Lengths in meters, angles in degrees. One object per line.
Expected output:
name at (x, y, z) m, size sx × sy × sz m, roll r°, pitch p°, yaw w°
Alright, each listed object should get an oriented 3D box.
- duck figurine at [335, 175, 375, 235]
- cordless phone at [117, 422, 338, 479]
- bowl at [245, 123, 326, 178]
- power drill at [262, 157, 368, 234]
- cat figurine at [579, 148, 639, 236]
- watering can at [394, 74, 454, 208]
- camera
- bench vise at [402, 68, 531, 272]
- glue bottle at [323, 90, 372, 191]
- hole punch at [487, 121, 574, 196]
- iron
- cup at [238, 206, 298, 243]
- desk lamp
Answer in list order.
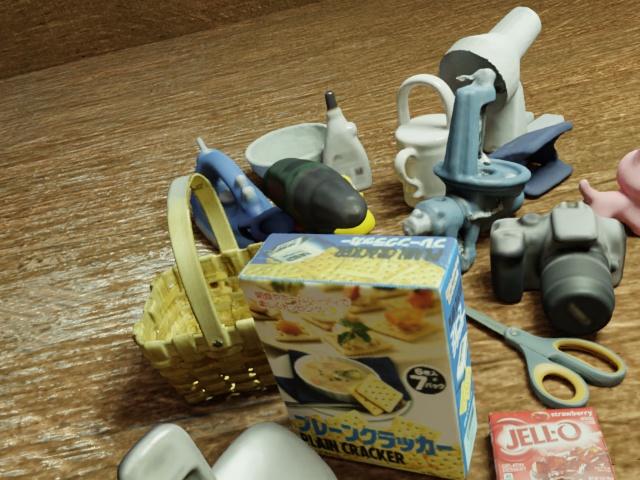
duck figurine at (0.030, -0.057, 0.852) m, size 0.078 × 0.086 × 0.104 m, roll -35°, pitch 37°, yaw -29°
cordless phone at (-0.062, 0.182, 0.421) m, size 0.093 × 0.185 × 0.148 m, roll 7°, pitch 38°, yaw 30°
bowl at (-0.045, -0.143, 1.024) m, size 0.167 × 0.075 × 0.167 m, roll -10°, pitch 32°, yaw 7°
power drill at (0.006, 0.002, 0.652) m, size 0.076 × 0.209 × 0.228 m, roll -25°, pitch 33°, yaw -16°
cat figurine at (0.372, -0.064, 0.696) m, size 0.127 × 0.118 × 0.067 m, roll -13°, pitch 32°, yaw 2°
watering can at (0.164, -0.153, 0.844) m, size 0.100 × 0.194 × 0.173 m, roll 1°, pitch 35°, yaw 23°
camera at (0.255, 0.028, 0.615) m, size 0.142 × 0.101 × 0.137 m, roll -2°, pitch 34°, yaw 19°
bench vise at (0.185, -0.081, 0.700) m, size 0.121 × 0.220 × 0.208 m, roll 7°, pitch 38°, yaw 31°
glue bottle at (0.034, -0.156, 0.921) m, size 0.078 × 0.173 × 0.037 m, roll -13°, pitch 32°, yaw 2°
hole punch at (0.306, -0.128, 0.846) m, size 0.109 × 0.091 × 0.100 m, roll -31°, pitch 36°, yaw -25°
iron at (-0.126, -0.065, 0.873) m, size 0.119 × 0.142 × 0.257 m, roll -27°, pitch 34°, yaw -20°
cup at (-0.050, 0.011, 0.769) m, size 0.117 × 0.095 × 0.092 m, roll 1°, pitch 35°, yaw 23°
desk lamp at (0.294, -0.246, 0.919) m, size 0.204 × 0.214 × 0.117 m, roll -36°, pitch 38°, yaw -30°
